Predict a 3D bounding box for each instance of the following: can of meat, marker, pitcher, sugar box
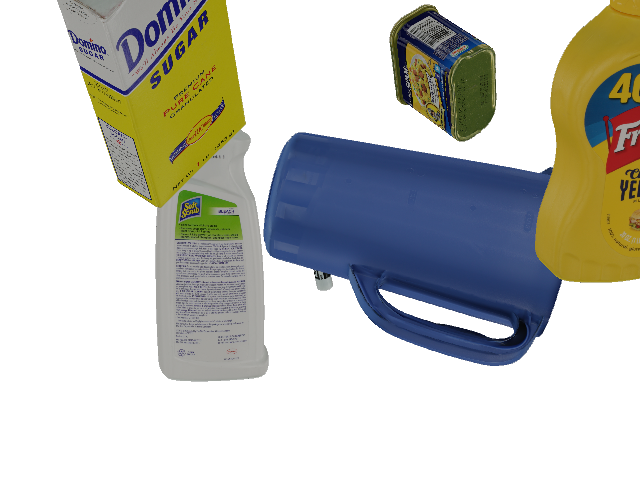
[{"bbox_3d":[0.114,-0.151,0.976,0.057,0.102,0.084,-33,50,-18],"label":"can of meat"},{"bbox_3d":[-0.005,0.001,1.193,0.020,0.121,0.020,-9,28,5],"label":"marker"},{"bbox_3d":[0.079,-0.003,0.868,0.243,0.145,0.149,13,16,6],"label":"pitcher"},{"bbox_3d":[-0.096,-0.108,0.651,0.048,0.093,0.176,32,-26,19],"label":"sugar box"}]

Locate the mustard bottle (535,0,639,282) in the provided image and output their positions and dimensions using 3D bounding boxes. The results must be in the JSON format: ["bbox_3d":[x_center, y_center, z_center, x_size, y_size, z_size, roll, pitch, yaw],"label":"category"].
[{"bbox_3d":[0.178,-0.072,0.609,0.096,0.192,0.058,-7,28,-12],"label":"mustard bottle"}]

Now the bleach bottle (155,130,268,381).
[{"bbox_3d":[-0.090,-0.004,0.920,0.102,0.251,0.068,-1,21,-13],"label":"bleach bottle"}]
